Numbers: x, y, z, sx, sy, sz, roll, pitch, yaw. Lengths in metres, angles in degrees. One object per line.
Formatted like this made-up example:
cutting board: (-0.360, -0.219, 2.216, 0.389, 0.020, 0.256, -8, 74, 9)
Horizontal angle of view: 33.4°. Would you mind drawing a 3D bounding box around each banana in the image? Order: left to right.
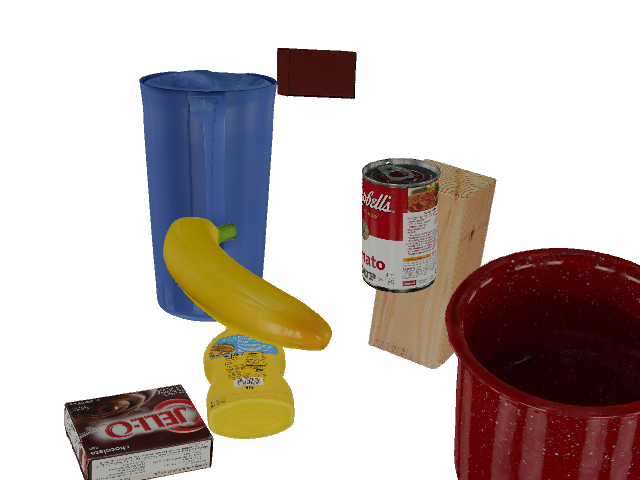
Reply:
banana: (-0.059, 0.020, 0.681, 0.069, 0.037, 0.198, -8, 24, -20)

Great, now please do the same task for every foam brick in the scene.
foam brick: (-0.005, -0.182, 1.163, 0.078, 0.051, 0.053, 0, 11, -15)

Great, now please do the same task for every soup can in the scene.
soup can: (0.070, -0.014, 0.934, 0.068, 0.102, 0.068, -1, 23, 0)

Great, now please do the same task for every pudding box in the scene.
pudding box: (-0.161, 0.172, 0.943, 0.113, 0.039, 0.090, -8, 26, -23)

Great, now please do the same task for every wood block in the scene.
wood block: (0.125, 0.026, 1.200, 0.090, 0.206, 0.090, 19, 25, 26)

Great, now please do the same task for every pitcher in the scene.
pitcher: (-0.112, -0.044, 1.060, 0.145, 0.243, 0.148, 15, 22, 39)

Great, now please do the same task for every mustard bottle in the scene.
mustard bottle: (-0.088, 0.150, 1.244, 0.096, 0.058, 0.191, -5, 30, -6)

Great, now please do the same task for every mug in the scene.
mug: (0.105, 0.064, 0.406, 0.117, 0.081, 0.093, 7, 37, 13)
